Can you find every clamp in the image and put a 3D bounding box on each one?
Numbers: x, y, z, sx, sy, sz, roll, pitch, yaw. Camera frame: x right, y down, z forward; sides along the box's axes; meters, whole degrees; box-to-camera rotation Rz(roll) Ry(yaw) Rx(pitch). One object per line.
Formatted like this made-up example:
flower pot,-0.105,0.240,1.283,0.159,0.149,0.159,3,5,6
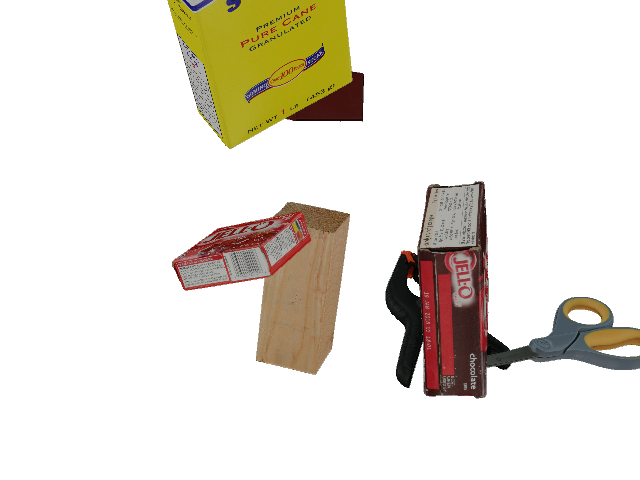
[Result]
clamp,0.125,0.079,1.104,0.120,0.171,0.039,2,-43,-12

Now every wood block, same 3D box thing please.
wood block,-0.025,0.063,1.453,0.090,0.206,0.090,12,21,11

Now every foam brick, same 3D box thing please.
foam brick,0.002,-0.153,1.128,0.078,0.051,0.053,-2,12,-19

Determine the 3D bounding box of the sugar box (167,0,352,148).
sugar box,-0.035,-0.137,0.581,0.093,0.048,0.176,-32,-29,-14

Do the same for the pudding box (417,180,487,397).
pudding box,0.078,0.025,0.616,0.039,0.090,0.113,-1,21,8

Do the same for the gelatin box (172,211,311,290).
gelatin box,-0.063,0.008,0.857,0.089,0.030,0.073,-10,17,31

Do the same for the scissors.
scissors,0.178,0.077,0.868,0.201,0.016,0.096,2,32,-16
